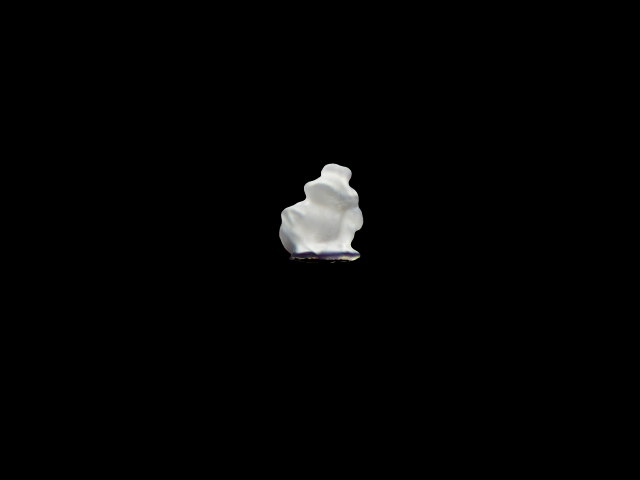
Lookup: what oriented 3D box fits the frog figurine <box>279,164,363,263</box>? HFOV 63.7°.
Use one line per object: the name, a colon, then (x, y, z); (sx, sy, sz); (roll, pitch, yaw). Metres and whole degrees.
frog figurine: (0.003, -0.043, 0.850); (0.137, 0.161, 0.121); (-1, -10, 4)
